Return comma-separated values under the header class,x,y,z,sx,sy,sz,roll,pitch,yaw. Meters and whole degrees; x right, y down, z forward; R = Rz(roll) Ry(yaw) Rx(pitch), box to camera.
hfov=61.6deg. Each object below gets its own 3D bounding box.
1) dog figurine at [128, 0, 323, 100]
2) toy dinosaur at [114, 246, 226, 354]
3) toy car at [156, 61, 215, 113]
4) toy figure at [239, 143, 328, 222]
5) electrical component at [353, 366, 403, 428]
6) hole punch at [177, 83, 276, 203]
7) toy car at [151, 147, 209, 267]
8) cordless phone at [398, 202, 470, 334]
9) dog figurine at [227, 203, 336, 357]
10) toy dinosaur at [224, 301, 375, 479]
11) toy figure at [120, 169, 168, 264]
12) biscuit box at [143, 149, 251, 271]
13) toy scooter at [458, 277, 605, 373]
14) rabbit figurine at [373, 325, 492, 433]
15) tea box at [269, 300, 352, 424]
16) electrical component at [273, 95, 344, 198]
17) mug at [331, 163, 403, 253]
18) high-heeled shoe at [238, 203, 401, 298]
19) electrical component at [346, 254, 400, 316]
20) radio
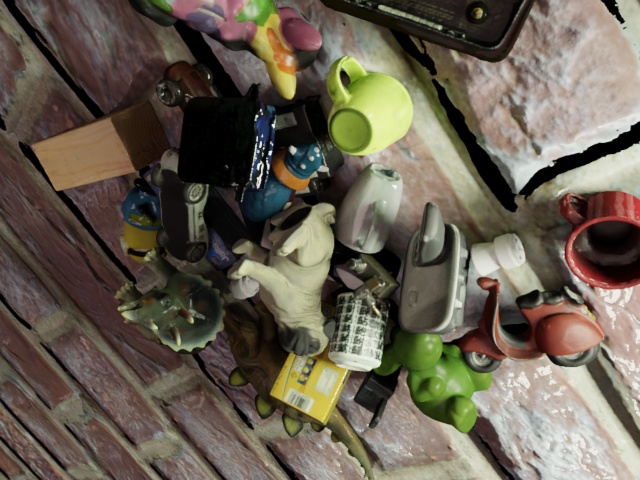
class,x,y,z,sx,sy,sz,roll,pitch,yaw
dog figurine,-0.100,-0.262,0.627,0.219,0.191,0.108,46,125,16
toy dinosaur,-0.252,0.146,0.966,0.192,0.131,0.404,38,158,15
toy car,-0.147,-0.162,0.764,0.053,0.089,0.202,-25,105,34
toy figure,-0.051,-0.082,0.710,0.154,0.064,0.058,-40,56,35
electrical component,0.091,0.247,0.878,0.048,0.119,0.074,31,132,7
hole punch,-0.104,-0.116,0.678,0.116,0.092,0.142,9,88,28
toy car,-0.208,-0.043,0.814,0.074,0.056,0.201,25,132,19
cordless phone,0.139,0.039,0.662,0.089,0.146,0.184,7,166,15
dog figurine,-0.013,0.059,0.746,0.172,0.121,0.190,-29,114,21
toy dinosaur,-0.050,0.267,0.983,0.471,0.105,0.198,44,138,9
toy figure,-0.302,-0.032,0.940,0.089,0.082,0.180,33,127,9
biscuit box,-0.196,-0.048,0.882,0.059,0.063,0.202,-28,103,39
toy scooter,0.269,0.103,0.707,0.184,0.075,0.135,-11,106,18
rabbit figurine,0.160,0.175,0.799,0.159,0.121,0.170,12,143,48
tea box,0.002,0.192,0.855,0.098,0.169,0.068,25,161,14
electrical component,-0.035,-0.124,0.749,0.115,0.058,0.134,-3,118,32
mug,0.067,-0.042,0.718,0.081,0.110,0.107,18,120,-4
high-heeled shoe,-0.002,-0.002,0.793,0.248,0.086,0.145,43,132,-11
electrical component,0.071,0.059,0.722,0.078,0.102,0.045,43,102,14
radio,0.114,-0.282,0.556,0.230,0.073,0.131,25,128,13
